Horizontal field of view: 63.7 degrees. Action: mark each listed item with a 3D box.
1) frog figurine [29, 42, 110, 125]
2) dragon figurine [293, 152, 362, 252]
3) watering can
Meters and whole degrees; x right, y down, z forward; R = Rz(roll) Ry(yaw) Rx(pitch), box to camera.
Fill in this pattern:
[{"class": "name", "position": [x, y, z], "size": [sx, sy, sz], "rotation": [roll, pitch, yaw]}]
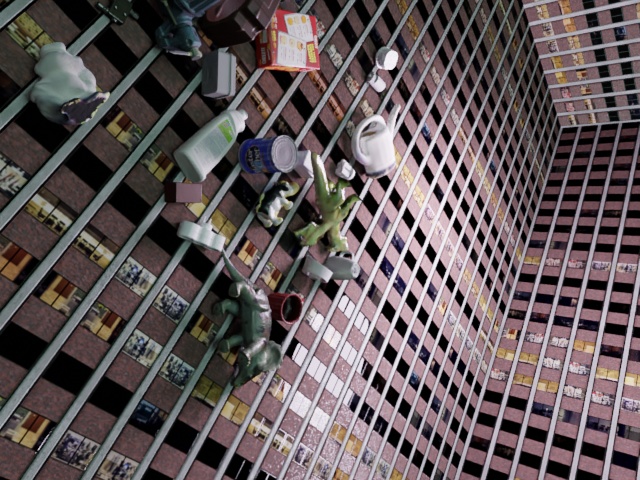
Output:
[{"class": "frog figurine", "position": [-0.534, -0.320, 1.062], "size": [0.160, 0.120, 0.139], "rotation": [47, 59, 5]}, {"class": "dragon figurine", "position": [0.005, -0.083, 1.645], "size": [0.245, 0.123, 0.403], "rotation": [-58, 140, -11]}, {"class": "watering can", "position": [0.230, -0.363, 1.908], "size": [0.353, 0.104, 0.221], "rotation": [-39, 121, -41]}]
